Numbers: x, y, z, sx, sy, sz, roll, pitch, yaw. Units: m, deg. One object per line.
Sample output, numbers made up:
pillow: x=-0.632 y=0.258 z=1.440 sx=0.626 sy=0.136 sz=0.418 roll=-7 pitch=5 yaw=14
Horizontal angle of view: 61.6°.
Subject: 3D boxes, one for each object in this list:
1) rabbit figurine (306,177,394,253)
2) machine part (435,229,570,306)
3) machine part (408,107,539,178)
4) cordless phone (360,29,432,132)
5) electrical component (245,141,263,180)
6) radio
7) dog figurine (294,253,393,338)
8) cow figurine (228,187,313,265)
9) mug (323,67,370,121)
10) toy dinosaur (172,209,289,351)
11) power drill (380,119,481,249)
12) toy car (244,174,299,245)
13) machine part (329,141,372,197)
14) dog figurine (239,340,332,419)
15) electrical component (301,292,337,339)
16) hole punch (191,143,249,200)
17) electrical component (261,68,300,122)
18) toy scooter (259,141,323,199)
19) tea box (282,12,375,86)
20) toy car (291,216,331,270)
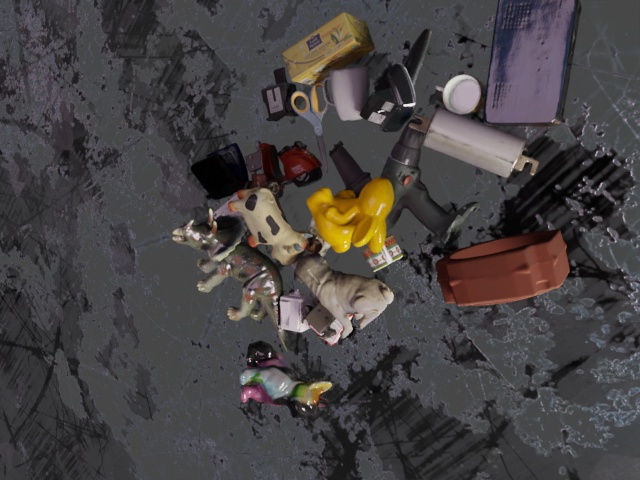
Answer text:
rabbit figurine: x=0.074 y=-0.055 z=1.072 sx=0.173 sy=0.121 sz=0.162 roll=-30 pitch=59 yaw=32
machine part: x=0.322 y=0.049 z=0.947 sx=0.202 sy=0.201 sz=0.087 roll=-15 pitch=91 yaw=33
machine part: x=0.282 y=-0.180 z=0.988 sx=0.243 sy=0.079 sz=0.079 roll=23 pitch=110 yaw=11
cordless phone: x=0.161 y=-0.320 z=1.068 sx=0.089 sy=0.146 sz=0.184 roll=25 pitch=77 yaw=-4
electrical component: x=-0.154 y=-0.192 z=1.316 sx=0.063 sy=0.021 sz=0.094 roll=-14 pitch=90 yaw=33
radio: x=0.370 y=-0.314 z=0.940 sx=0.131 sy=0.073 sz=0.229 roll=11 pitch=104 yaw=30
dog figurine: x=0.047 y=0.090 z=1.147 sx=0.172 sy=0.121 sz=0.190 roll=-38 pitch=92 yaw=30
cow figurine: x=-0.102 y=-0.029 z=1.187 sx=0.127 sy=0.085 sz=0.194 roll=-12 pitch=117 yaw=34
mug: x=0.055 y=-0.306 z=1.134 sx=0.110 sy=0.081 sz=0.107 roll=1 pitch=107 yaw=28
toy dinosaur: x=-0.171 y=0.085 z=1.295 sx=0.404 sy=0.131 sz=0.192 roll=40 pitch=115 yaw=-12
power drill: x=0.209 y=-0.097 z=1.069 sx=0.207 sy=0.086 sz=0.232 roll=36 pitch=116 yaw=19
toy car: x=-0.114 y=-0.060 z=1.254 sx=0.089 sy=0.053 sz=0.201 roll=7 pitch=129 yaw=40
machine part: x=0.066 y=-0.149 z=1.176 sx=0.084 sy=0.039 sz=0.139 roll=-35 pitch=80 yaw=36
dog figurine: x=-0.080 y=0.341 z=1.306 sx=0.219 sy=0.192 sz=0.108 roll=9 pitch=124 yaw=1
electrical component: x=0.000 y=0.178 z=1.228 sx=0.102 sy=0.045 sz=0.078 roll=36 pitch=86 yaw=19
hole punch: x=-0.241 y=-0.172 z=1.348 sx=0.142 sy=0.092 sz=0.115 roll=-16 pitch=118 yaw=30
electrical component: x=-0.093 y=-0.338 z=1.241 sx=0.075 sy=0.048 sz=0.119 roll=-3 pitch=97 yaw=32
toy scooter: x=-0.082 y=-0.175 z=1.242 sx=0.184 sy=0.075 sz=0.135 roll=-19 pitch=91 yaw=37
tea box: x=0.017 y=-0.398 z=1.133 sx=0.170 sy=0.098 sz=0.068 roll=-23 pitch=86 yaw=31
toy car: x=-0.003 y=-0.004 z=1.229 sx=0.074 sy=0.056 sz=0.201 roll=43 pitch=117 yaw=20
